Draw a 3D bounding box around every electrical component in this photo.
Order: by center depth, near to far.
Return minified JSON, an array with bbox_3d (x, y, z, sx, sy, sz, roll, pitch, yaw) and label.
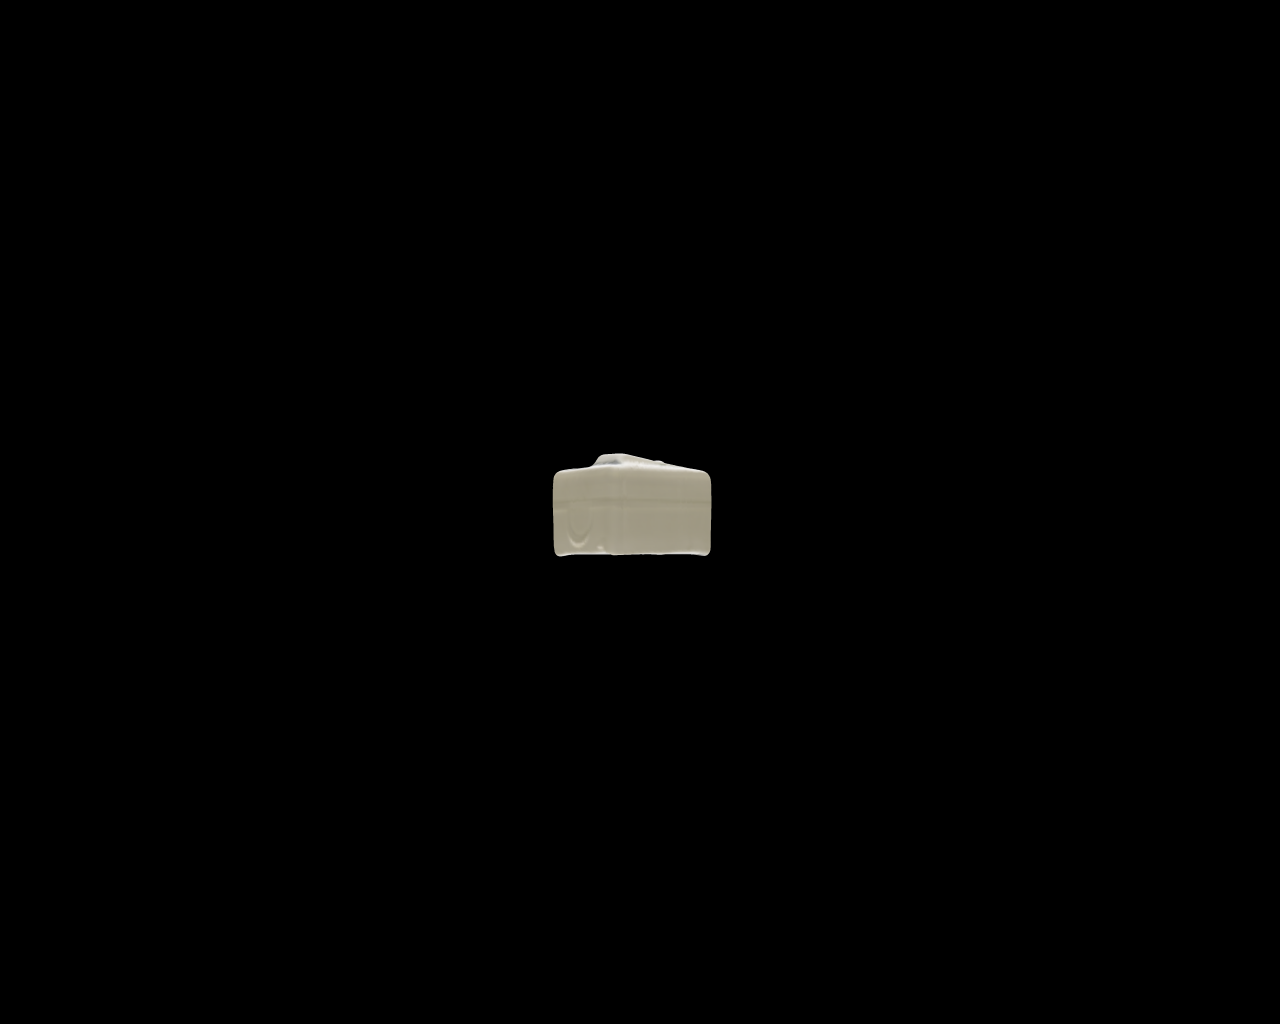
[{"bbox_3d":[0.001,-0.003,0.650,0.096,0.061,0.061,2,-3,-40],"label":"electrical component"}]
